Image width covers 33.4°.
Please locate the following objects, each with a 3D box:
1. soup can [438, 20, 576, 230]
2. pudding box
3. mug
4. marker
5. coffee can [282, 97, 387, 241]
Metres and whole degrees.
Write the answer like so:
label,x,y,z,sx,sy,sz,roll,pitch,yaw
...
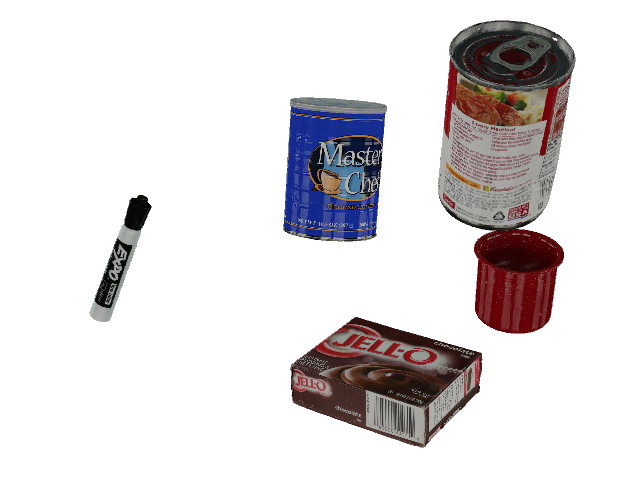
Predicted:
label,x,y,z,sx,sy,sz,roll,pitch,yaw
soup can,0.104,-0.064,0.612,0.068,0.102,0.068,0,42,0
pudding box,0.048,0.100,0.778,0.114,0.039,0.089,16,29,30
mug,0.205,0.039,1.142,0.093,0.081,0.117,-5,30,-8
marker,-0.170,0.015,0.911,0.020,0.121,0.020,20,22,-9
coffee can,0.015,-0.078,1.140,0.103,0.140,0.103,4,12,-1
